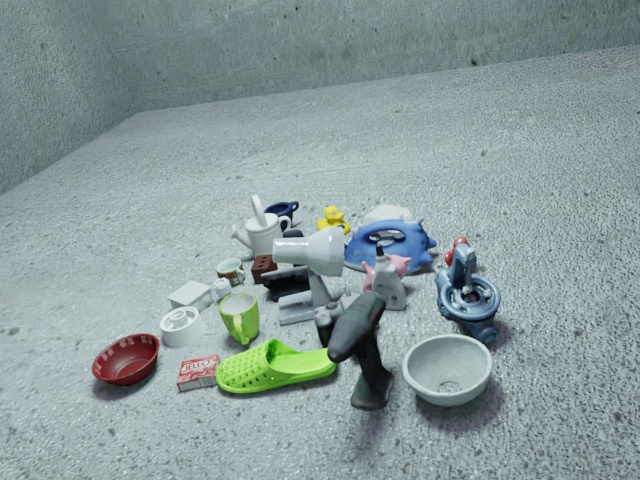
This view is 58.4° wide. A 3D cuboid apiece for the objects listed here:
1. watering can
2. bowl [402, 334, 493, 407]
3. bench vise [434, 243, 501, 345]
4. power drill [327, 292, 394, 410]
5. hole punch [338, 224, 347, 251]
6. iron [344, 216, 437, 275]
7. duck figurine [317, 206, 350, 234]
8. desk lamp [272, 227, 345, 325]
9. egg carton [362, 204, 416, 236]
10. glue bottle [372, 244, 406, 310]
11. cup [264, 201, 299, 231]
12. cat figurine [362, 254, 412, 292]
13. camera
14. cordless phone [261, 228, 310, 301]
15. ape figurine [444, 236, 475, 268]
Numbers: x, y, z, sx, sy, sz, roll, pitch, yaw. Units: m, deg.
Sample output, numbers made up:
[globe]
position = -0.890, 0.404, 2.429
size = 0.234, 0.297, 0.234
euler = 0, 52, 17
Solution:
[watering can]
position = -0.173, -0.036, 1.670
size = 0.173, 0.194, 0.100
euler = -30, 32, -27
[bowl]
position = 0.242, 0.257, 1.079
size = 0.167, 0.075, 0.167
euler = -11, 28, 6
[bench vise]
position = 0.286, 0.091, 1.205
size = 0.122, 0.220, 0.206
euler = -29, 32, -25
[power drill]
position = 0.081, 0.215, 1.087
size = 0.075, 0.209, 0.230
euler = -2, 31, 22
[hole punch]
position = 0.015, 0.006, 1.619
size = 0.100, 0.091, 0.109
euler = 13, 39, 40
[iron]
position = 0.167, 0.005, 1.498
size = 0.257, 0.142, 0.119
euler = -2, 30, 21
[duck figurine]
position = 0.036, -0.063, 1.738
size = 0.104, 0.086, 0.078
euler = 4, 33, 30
[desk lamp]
position = -0.024, 0.078, 1.376
size = 0.203, 0.214, 0.118
euler = -13, 28, 2
[egg carton]
position = 0.202, -0.052, 1.661
size = 0.149, 0.069, 0.107
euler = 15, 40, 42
[glue bottle]
position = 0.151, 0.084, 1.328
size = 0.078, 0.173, 0.037
euler = 2, 32, 27
[cup]
position = -0.110, -0.066, 1.800
size = 0.118, 0.095, 0.091
euler = -27, 31, -22
[cat figurine]
position = 0.161, 0.076, 1.397
size = 0.127, 0.118, 0.067
euler = 3, 33, 28
[camera]
position = 0.064, 0.188, 1.258
size = 0.143, 0.101, 0.136
euler = -15, 28, -2
[cordless phone]
position = -0.088, 0.055, 1.478
size = 0.147, 0.185, 0.094
euler = -13, 28, 3
[ape figurine]
position = 0.349, 0.033, 1.418
size = 0.076, 0.092, 0.077
euler = -30, 32, -27
